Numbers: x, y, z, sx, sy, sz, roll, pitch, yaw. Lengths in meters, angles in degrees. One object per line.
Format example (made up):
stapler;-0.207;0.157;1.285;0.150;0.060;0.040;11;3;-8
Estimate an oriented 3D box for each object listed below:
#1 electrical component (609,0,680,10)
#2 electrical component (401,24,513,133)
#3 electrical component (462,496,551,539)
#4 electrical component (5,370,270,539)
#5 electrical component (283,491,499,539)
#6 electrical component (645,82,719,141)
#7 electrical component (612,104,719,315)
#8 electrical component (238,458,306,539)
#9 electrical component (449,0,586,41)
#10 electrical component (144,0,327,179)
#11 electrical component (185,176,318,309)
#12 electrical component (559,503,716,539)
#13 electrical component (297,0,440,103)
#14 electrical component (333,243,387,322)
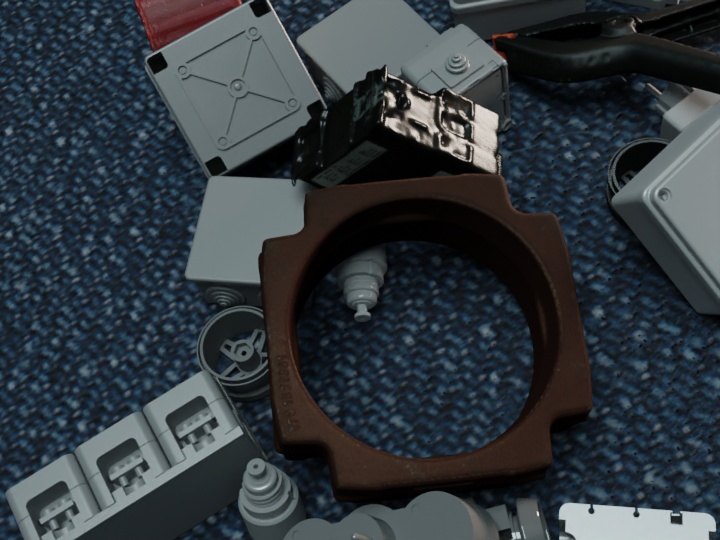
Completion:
electrical component;0.222;-0.264;0.838;0.078;0.113;0.057;17;70;19
electrical component;0.071;-0.137;0.810;0.062;0.096;0.061;-36;62;-9
electrical component;0.090;0.171;0.675;0.055;0.048;0.066;-17;61;10
electrical component;-0.143;0.138;0.712;0.150;0.089;0.061;-32;61;-6
electrical component;0.007;0.168;0.651;0.138;0.074;0.052;-19;61;26
electrical component;0.246;-0.120;0.795;0.066;0.047;0.076;-37;63;-9
electrical component;0.246;-0.042;0.723;0.109;0.056;0.108;-42;99;-12
electrical component;-0.060;0.149;0.701;0.040;0.078;0.040;-5;48;6
electrical component;0.124;-0.250;0.882;0.109;0.056;0.108;-8;62;7
electrical component;-0.096;-0.140;0.840;0.109;0.056;0.108;-30;98;-4
electrical component;-0.074;-0.019;0.805;0.100;0.048;0.099;4;64;13
electrical component;0.166;0.176;0.651;0.089;0.055;0.050;2;63;12
electrical component;0.012;-0.170;0.867;0.100;0.048;0.099;-36;62;-9
electrical component;0.000;0.000;0.785;0.040;0.040;0.078;-7;62;7
